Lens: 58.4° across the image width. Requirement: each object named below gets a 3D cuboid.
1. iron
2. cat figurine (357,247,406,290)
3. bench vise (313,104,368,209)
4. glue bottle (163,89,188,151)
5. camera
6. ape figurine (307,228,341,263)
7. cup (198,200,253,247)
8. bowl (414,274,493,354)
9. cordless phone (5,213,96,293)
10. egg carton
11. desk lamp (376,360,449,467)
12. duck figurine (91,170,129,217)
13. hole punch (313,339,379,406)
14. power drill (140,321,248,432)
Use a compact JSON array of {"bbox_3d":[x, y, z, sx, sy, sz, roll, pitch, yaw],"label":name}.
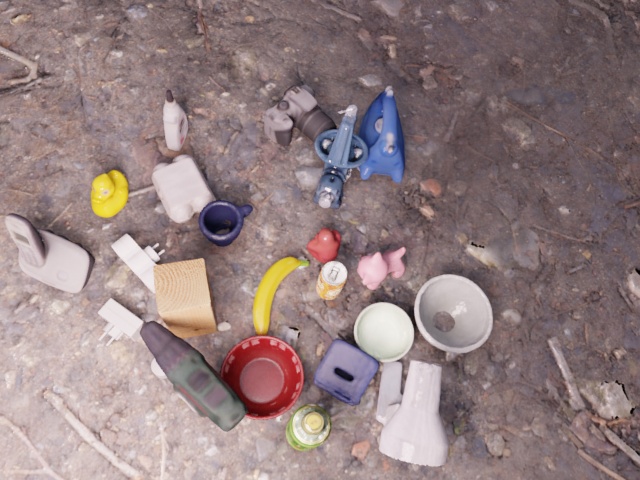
[{"bbox_3d":[0.151,-0.268,1.326,0.118,0.141,0.258,5,67,-5],"label":"iron"},{"bbox_3d":[0.127,0.053,1.204,0.128,0.118,0.067,-28,73,-17],"label":"cat figurine"},{"bbox_3d":[0.051,-0.174,1.233,0.121,0.220,0.207,0,68,-7],"label":"bench vise"},{"bbox_3d":[-0.320,-0.270,1.250,0.037,0.173,0.078,9,67,-3],"label":"glue bottle"},{"bbox_3d":[-0.038,-0.280,1.330,0.136,0.101,0.143,42,69,10],"label":"camera"},{"bbox_3d":[0.011,0.004,1.223,0.078,0.092,0.076,-6,68,-9],"label":"ape figurine"},{"bbox_3d":[-0.195,-0.031,1.210,0.118,0.095,0.091,-28,73,-17],"label":"cup"},{"bbox_3d":[0.270,0.161,1.201,0.167,0.075,0.167,3,67,-6],"label":"bowl"},{"bbox_3d":[-0.521,0.021,1.098,0.147,0.185,0.094,20,67,2],"label":"cordless phone"},{"bbox_3d":[-0.298,-0.112,1.244,0.107,0.069,0.150,-26,73,-16],"label":"egg carton"},{"bbox_3d":[0.167,0.309,1.051,0.118,0.213,0.203,10,67,-3],"label":"desk lamp"},{"bbox_3d":[-0.452,-0.110,1.215,0.077,0.086,0.104,16,67,0],"label":"duck figurine"},{"bbox_3d":[0.051,0.261,1.123,0.108,0.091,0.101,29,67,5],"label":"hole punch"},{"bbox_3d":[-0.225,0.251,1.028,0.229,0.208,0.076,41,69,10],"label":"power drill"}]
